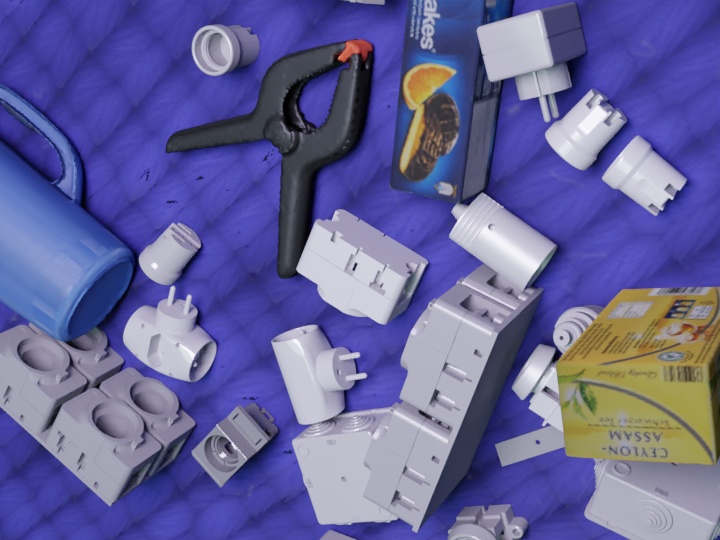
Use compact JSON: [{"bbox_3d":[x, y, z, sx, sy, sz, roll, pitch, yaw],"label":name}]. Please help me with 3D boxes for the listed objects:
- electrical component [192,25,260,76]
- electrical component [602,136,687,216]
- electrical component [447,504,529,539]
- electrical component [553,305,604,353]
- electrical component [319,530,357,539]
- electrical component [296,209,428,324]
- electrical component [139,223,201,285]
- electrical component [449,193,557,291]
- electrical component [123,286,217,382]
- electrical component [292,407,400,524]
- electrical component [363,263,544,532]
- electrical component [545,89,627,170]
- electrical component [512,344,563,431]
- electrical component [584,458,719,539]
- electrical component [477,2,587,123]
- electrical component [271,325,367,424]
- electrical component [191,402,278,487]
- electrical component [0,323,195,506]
[{"bbox_3d":[-0.109,-0.182,0.883,0.040,0.046,0.040,9,110,25],"label":"electrical component"},{"bbox_3d":[0.202,-0.066,0.761,0.046,0.040,0.040,39,120,4],"label":"electrical component"},{"bbox_3d":[0.101,0.226,0.900,0.066,0.055,0.048,-11,101,30],"label":"electrical component"},{"bbox_3d":[0.164,0.047,0.799,0.040,0.078,0.040,1,92,31],"label":"electrical component"},{"bbox_3d":[-0.003,0.344,0.992,0.105,0.060,0.186,15,113,23],"label":"electrical component"},{"bbox_3d":[0.000,0.000,0.883,0.089,0.050,0.055,32,118,16],"label":"electrical component"},{"bbox_3d":[-0.172,-0.015,0.977,0.040,0.040,0.046,49,116,6],"label":"electrical component"},{"bbox_3d":[0.105,-0.025,0.823,0.081,0.043,0.043,37,120,13],"label":"electrical component"},{"bbox_3d":[-0.173,0.053,0.997,0.077,0.043,0.079,26,117,19],"label":"electrical component"},{"bbox_3d":[-0.004,0.174,0.943,0.100,0.048,0.099,-12,101,31],"label":"electrical component"},{"bbox_3d":[0.069,0.096,0.845,0.060,0.105,0.186,27,117,18],"label":"electrical component"},{"bbox_3d":[0.163,-0.101,0.770,0.040,0.040,0.046,46,115,8],"label":"electrical component"},{"bbox_3d":[0.152,0.090,0.835,0.055,0.048,0.066,33,119,6],"label":"electrical component"},{"bbox_3d":[0.224,0.157,0.788,0.100,0.100,0.048,23,128,20],"label":"electrical component"},{"bbox_3d":[0.125,-0.141,0.750,0.047,0.083,0.075,-10,102,30],"label":"electrical component"},{"bbox_3d":[-0.030,0.088,0.931,0.079,0.044,0.077,-13,100,31],"label":"electrical component"},{"bbox_3d":[-0.112,0.156,0.987,0.042,0.064,0.081,47,122,5],"label":"electrical component"},{"bbox_3d":[-0.262,0.122,1.031,0.186,0.105,0.060,38,120,12],"label":"electrical component"}]
